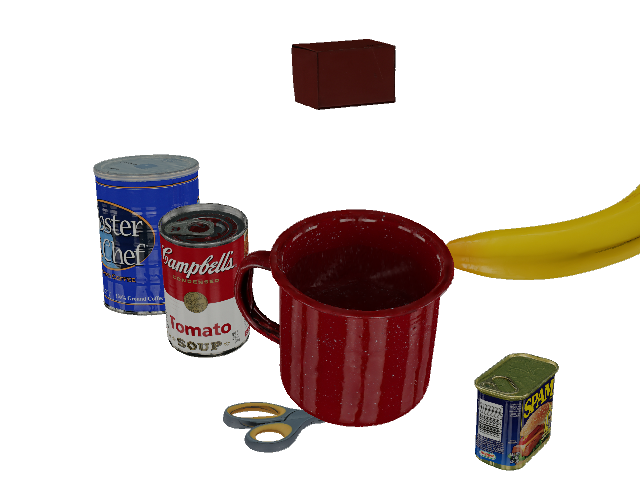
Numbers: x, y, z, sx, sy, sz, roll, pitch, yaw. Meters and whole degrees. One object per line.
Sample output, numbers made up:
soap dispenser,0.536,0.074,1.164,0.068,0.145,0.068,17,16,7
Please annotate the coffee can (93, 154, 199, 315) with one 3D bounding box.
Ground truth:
coffee can,-0.170,-0.008,1.064,0.103,0.140,0.103,-1,15,0

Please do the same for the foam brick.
foam brick,0.020,-0.145,0.931,0.078,0.051,0.053,-8,20,-23

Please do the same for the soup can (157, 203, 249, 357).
soup can,-0.089,0.031,0.829,0.068,0.102,0.068,0,28,0

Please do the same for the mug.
mug,0.008,0.040,0.561,0.117,0.081,0.093,13,36,15

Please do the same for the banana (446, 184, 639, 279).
banana,0.181,-0.007,0.730,0.197,0.037,0.070,-21,33,-23

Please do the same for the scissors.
scissors,-0.007,0.205,1.190,0.201,0.016,0.096,3,23,-11

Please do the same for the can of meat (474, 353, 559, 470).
can of meat,0.197,0.172,1.077,0.058,0.084,0.101,13,22,34
